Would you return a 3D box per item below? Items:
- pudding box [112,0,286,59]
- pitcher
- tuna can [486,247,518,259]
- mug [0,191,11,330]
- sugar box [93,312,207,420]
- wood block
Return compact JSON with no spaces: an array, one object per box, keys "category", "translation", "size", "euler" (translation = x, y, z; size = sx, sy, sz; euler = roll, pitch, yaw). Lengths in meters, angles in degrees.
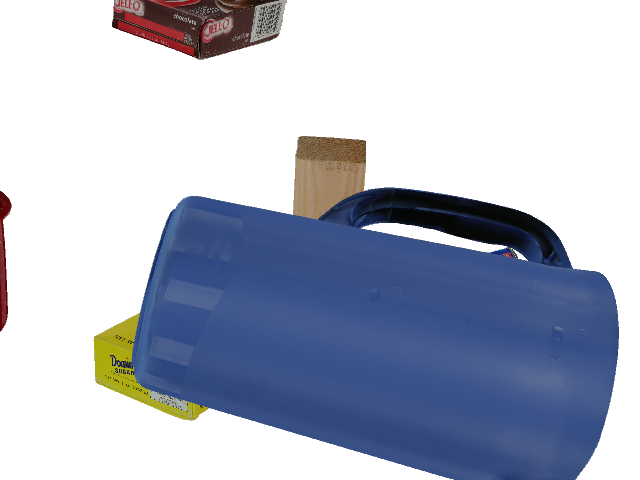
[{"category":"pudding box","translation":[-0.095,-0.181,0.845],"size":[0.090,0.039,0.113],"euler":[24,28,24]},{"category":"pitcher","translation":[0.029,0.046,0.589],"size":[0.242,0.145,0.149],"euler":[14,13,-3]},{"category":"tuna can","translation":[0.174,0.051,1.013],"size":[0.033,0.086,0.086],"euler":[-14,0,-2]},{"category":"mug","translation":[-0.239,0.021,0.634],"size":[0.093,0.081,0.117],"euler":[17,28,26]},{"category":"sugar box","translation":[-0.077,0.069,0.810],"size":[0.093,0.048,0.175],"euler":[17,29,29]},{"category":"wood block","translation":[0.008,-0.023,1.393],"size":[0.090,0.206,0.091],"euler":[4,25,0]}]
